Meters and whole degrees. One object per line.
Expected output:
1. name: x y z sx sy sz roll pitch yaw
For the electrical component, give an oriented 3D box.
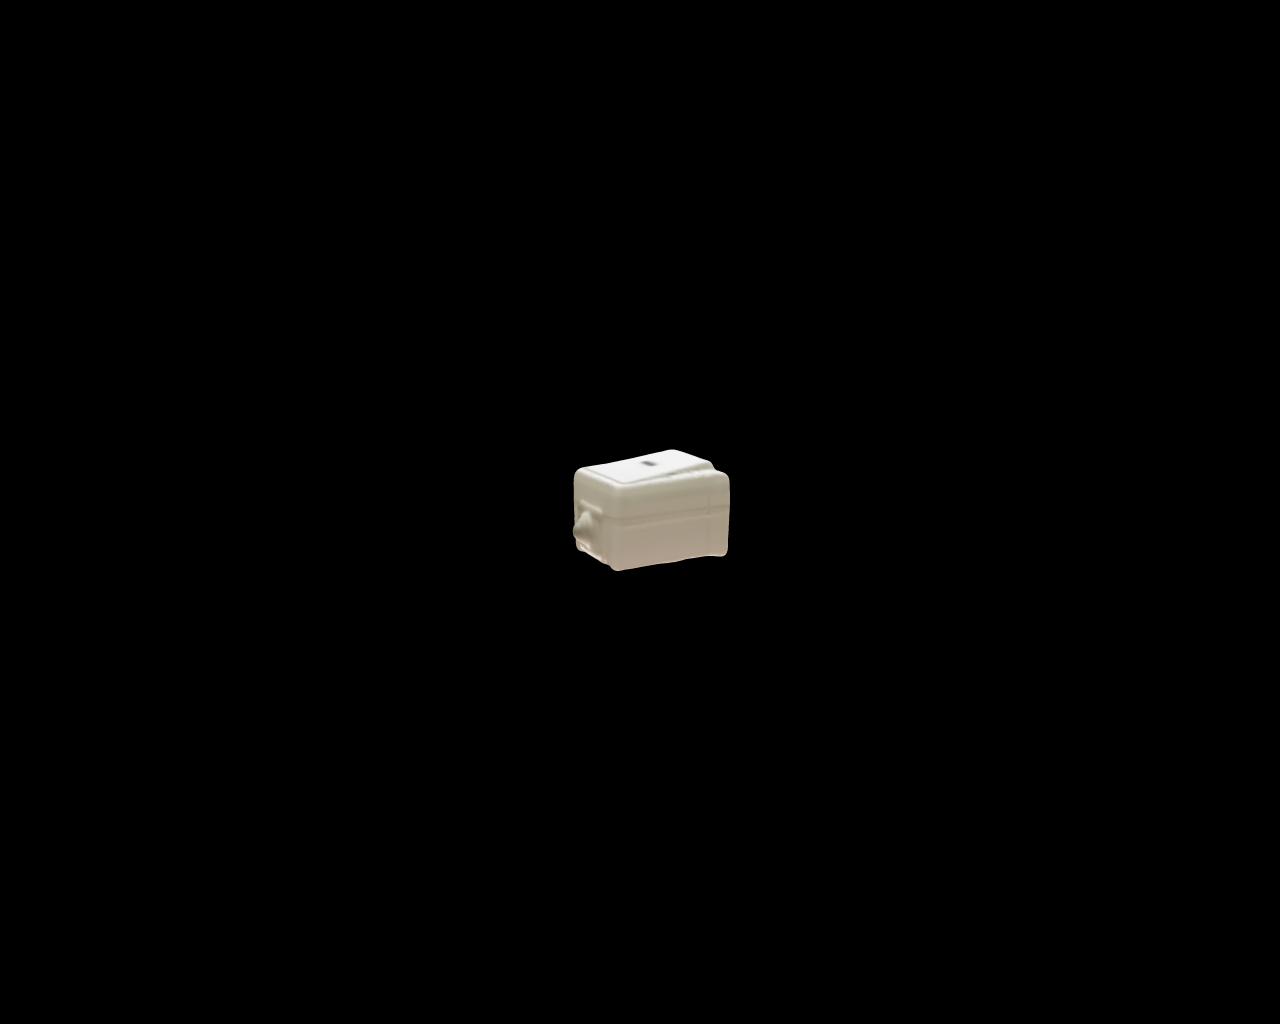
1. electrical component: 0.001 -0.003 0.650 0.096 0.061 0.062 -7 16 -26
